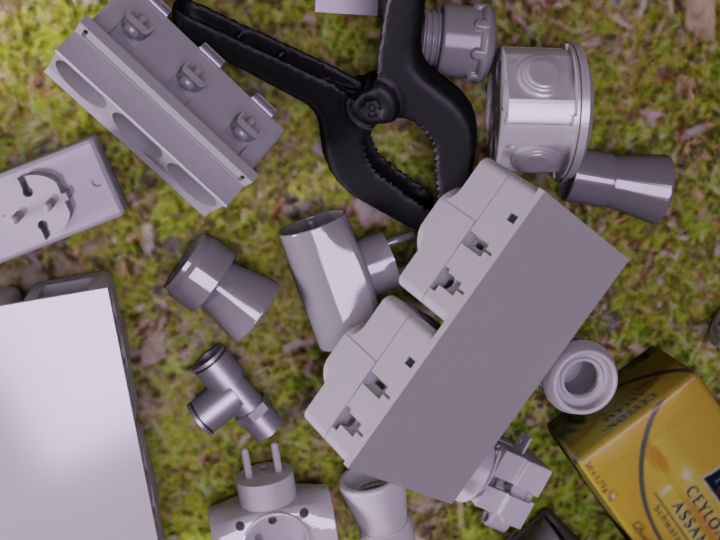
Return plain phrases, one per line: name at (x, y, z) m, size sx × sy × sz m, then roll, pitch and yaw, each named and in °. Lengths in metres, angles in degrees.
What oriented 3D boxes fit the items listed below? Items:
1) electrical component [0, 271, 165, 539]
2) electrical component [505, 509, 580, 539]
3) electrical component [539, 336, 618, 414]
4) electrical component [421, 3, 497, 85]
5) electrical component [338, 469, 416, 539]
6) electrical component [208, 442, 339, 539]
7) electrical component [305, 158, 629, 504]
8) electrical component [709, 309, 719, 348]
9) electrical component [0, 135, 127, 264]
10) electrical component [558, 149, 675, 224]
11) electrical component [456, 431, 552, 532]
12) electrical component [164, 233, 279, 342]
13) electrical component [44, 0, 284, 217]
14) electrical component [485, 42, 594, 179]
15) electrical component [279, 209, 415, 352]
electrical component at (-0.184, 0.102, 0.641) m, size 0.105 × 0.060 × 0.186 m, roll -10°, pitch 103°, yaw -7°
electrical component at (0.127, 0.206, 0.695) m, size 0.062 × 0.096 × 0.061 m, roll -44°, pitch 105°, yaw 2°
electrical component at (0.135, 0.064, 0.688) m, size 0.066 × 0.055 × 0.048 m, roll 22°, pitch 97°, yaw -13°
electrical component at (0.048, -0.137, 0.638) m, size 0.062 × 0.048 × 0.048 m, roll 5°, pitch 101°, yaw -3°
electrical component at (0.015, 0.161, 0.697) m, size 0.044 × 0.044 × 0.065 m, roll -16°, pitch 109°, yaw -6°
electrical component at (-0.057, 0.147, 0.679) m, size 0.077 × 0.044 × 0.079 m, roll -10°, pitch 103°, yaw -7°
electrical component at (0.062, 0.038, 0.643) m, size 0.105 × 0.060 × 0.186 m, roll 30°, pitch 97°, yaw -46°
electrical component at (0.267, 0.047, 0.714) m, size 0.065 × 0.044 × 0.044 m, roll 26°, pitch 97°, yaw -9°
electrical component at (-0.180, -0.037, 0.604) m, size 0.083 × 0.075 × 0.047 m, roll -22°, pitch 104°, yaw -4°
electrical component at (0.158, -0.056, 0.675) m, size 0.065 × 0.044 × 0.044 m, roll 9°, pitch 100°, yaw -6°
electrical component at (0.085, 0.133, 0.700) m, size 0.055 × 0.048 × 0.066 m, roll 25°, pitch 96°, yaw -21°
electrical component at (-0.083, 0.010, 0.646) m, size 0.055 × 0.045 × 0.045 m, roll 37°, pitch 94°, yaw -14°
electrical component at (-0.108, -0.096, 0.609) m, size 0.121 × 0.079 × 0.063 m, roll 43°, pitch 70°, yaw -15°
electrical component at (0.106, -0.095, 0.638) m, size 0.051 × 0.080 × 0.080 m, roll 1°, pitch 102°, yaw -4°
electrical component at (0.000, 0.000, 0.658) m, size 0.079 × 0.043 × 0.077 m, roll -20°, pitch 104°, yaw -5°
